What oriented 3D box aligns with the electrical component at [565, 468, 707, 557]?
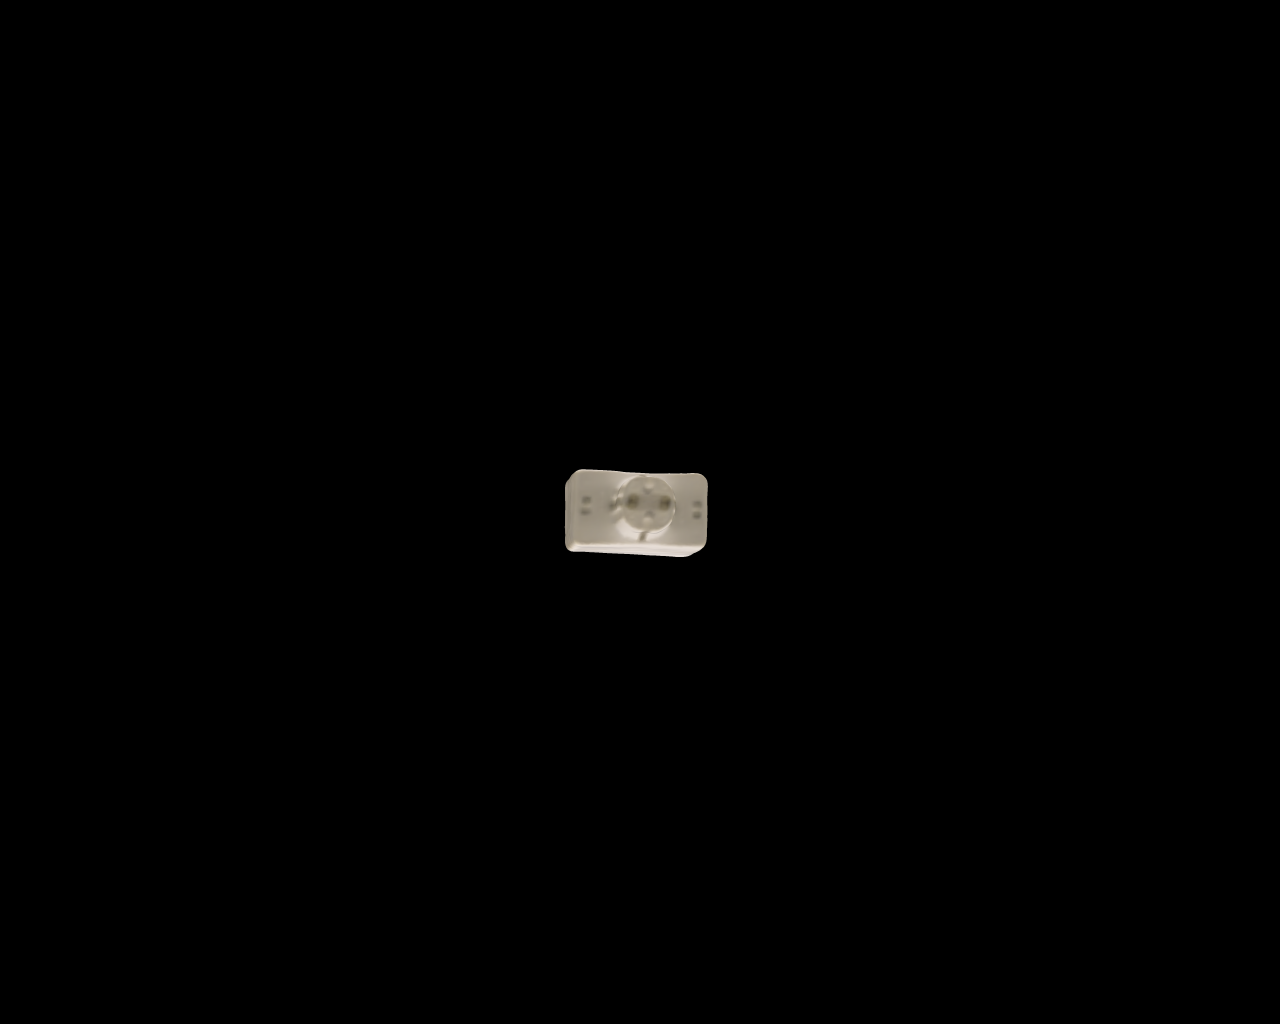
[{"bbox_3d":[0.001,-0.003,0.650,0.083,0.047,0.075,2,-11,-12],"label":"electrical component"}]
